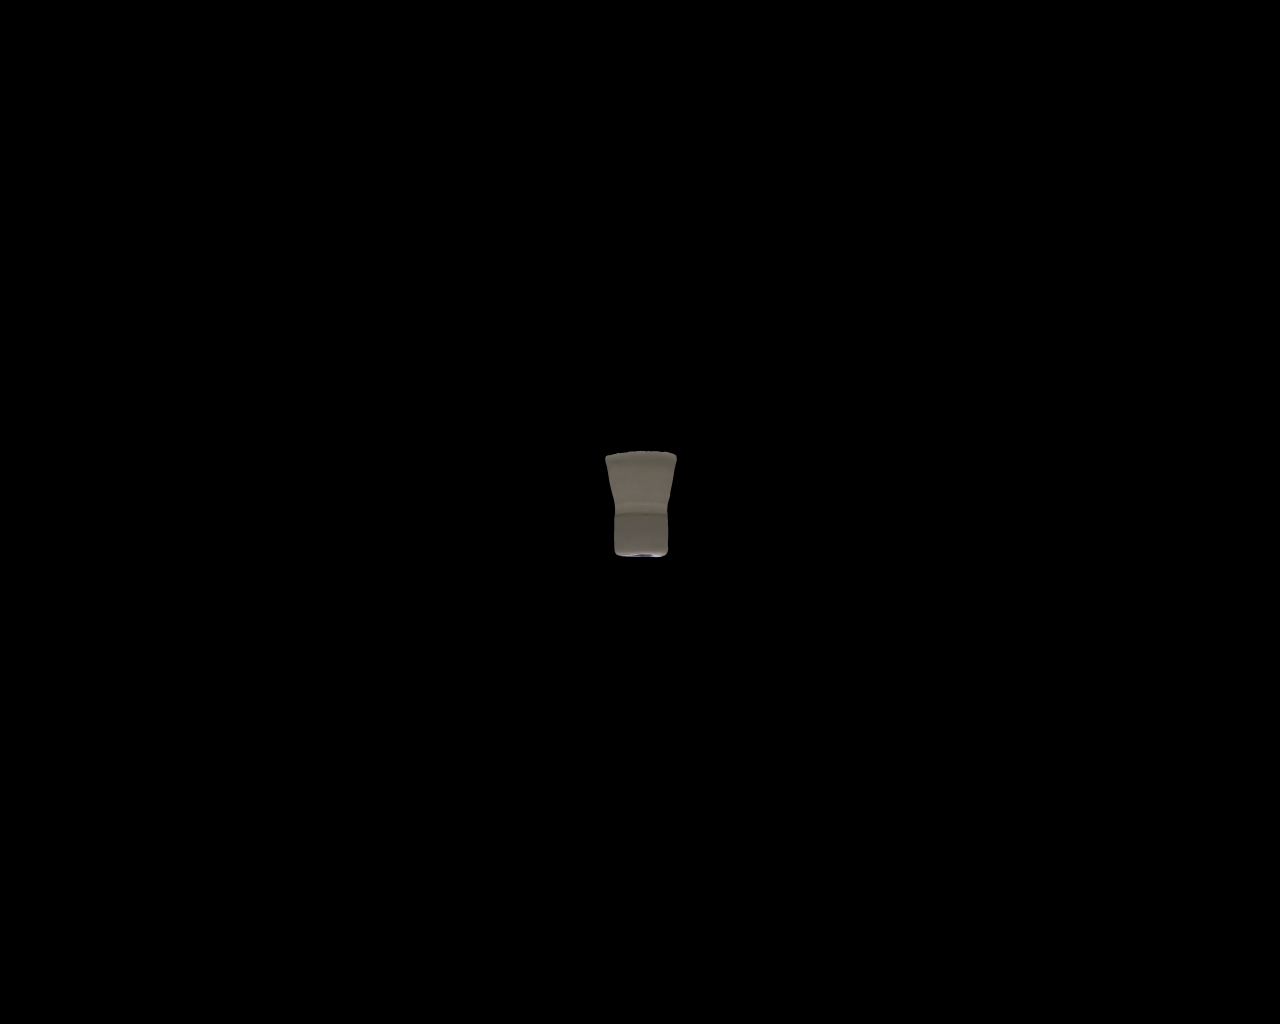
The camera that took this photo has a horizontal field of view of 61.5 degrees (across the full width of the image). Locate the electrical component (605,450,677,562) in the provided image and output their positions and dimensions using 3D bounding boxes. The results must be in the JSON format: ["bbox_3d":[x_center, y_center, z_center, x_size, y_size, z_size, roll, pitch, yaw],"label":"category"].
[{"bbox_3d":[0.001,-0.003,0.650,0.044,0.065,0.044,0,-5,0],"label":"electrical component"}]
